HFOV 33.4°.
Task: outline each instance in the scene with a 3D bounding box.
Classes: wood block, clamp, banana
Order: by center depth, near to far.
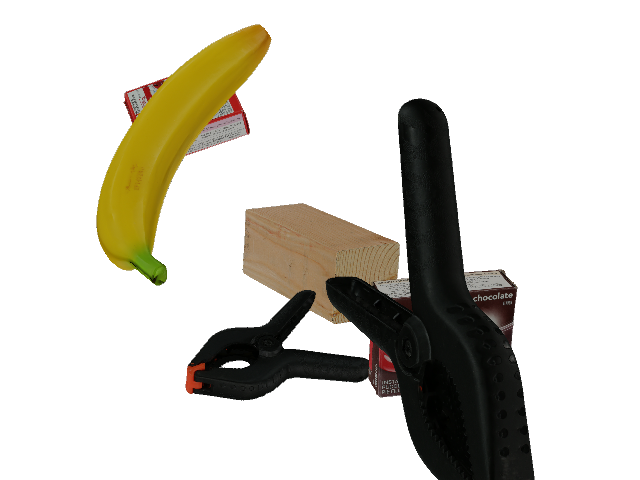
[{"bbox_3d":[0.060,0.043,0.544,0.036,0.165,0.210,-5,46,-21],"label":"clamp"},{"bbox_3d":[-0.087,-0.053,0.633,0.070,0.197,0.037,6,-34,19],"label":"banana"},{"bbox_3d":[-0.049,0.099,1.000,0.171,0.039,0.120,-7,35,-22],"label":"clamp"},{"bbox_3d":[-0.004,0.023,1.299,0.090,0.090,0.206,-7,18,-33],"label":"wood block"}]

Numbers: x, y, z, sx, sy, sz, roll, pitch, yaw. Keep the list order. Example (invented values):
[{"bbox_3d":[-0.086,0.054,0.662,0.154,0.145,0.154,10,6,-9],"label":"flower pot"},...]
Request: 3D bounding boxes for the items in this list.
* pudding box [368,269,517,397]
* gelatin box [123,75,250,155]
[{"bbox_3d":[0.096,0.073,0.851,0.113,0.090,0.039,-6,29,-12],"label":"pudding box"},{"bbox_3d":[-0.112,-0.105,0.885,0.089,0.073,0.030,-21,-41,-7],"label":"gelatin box"}]
